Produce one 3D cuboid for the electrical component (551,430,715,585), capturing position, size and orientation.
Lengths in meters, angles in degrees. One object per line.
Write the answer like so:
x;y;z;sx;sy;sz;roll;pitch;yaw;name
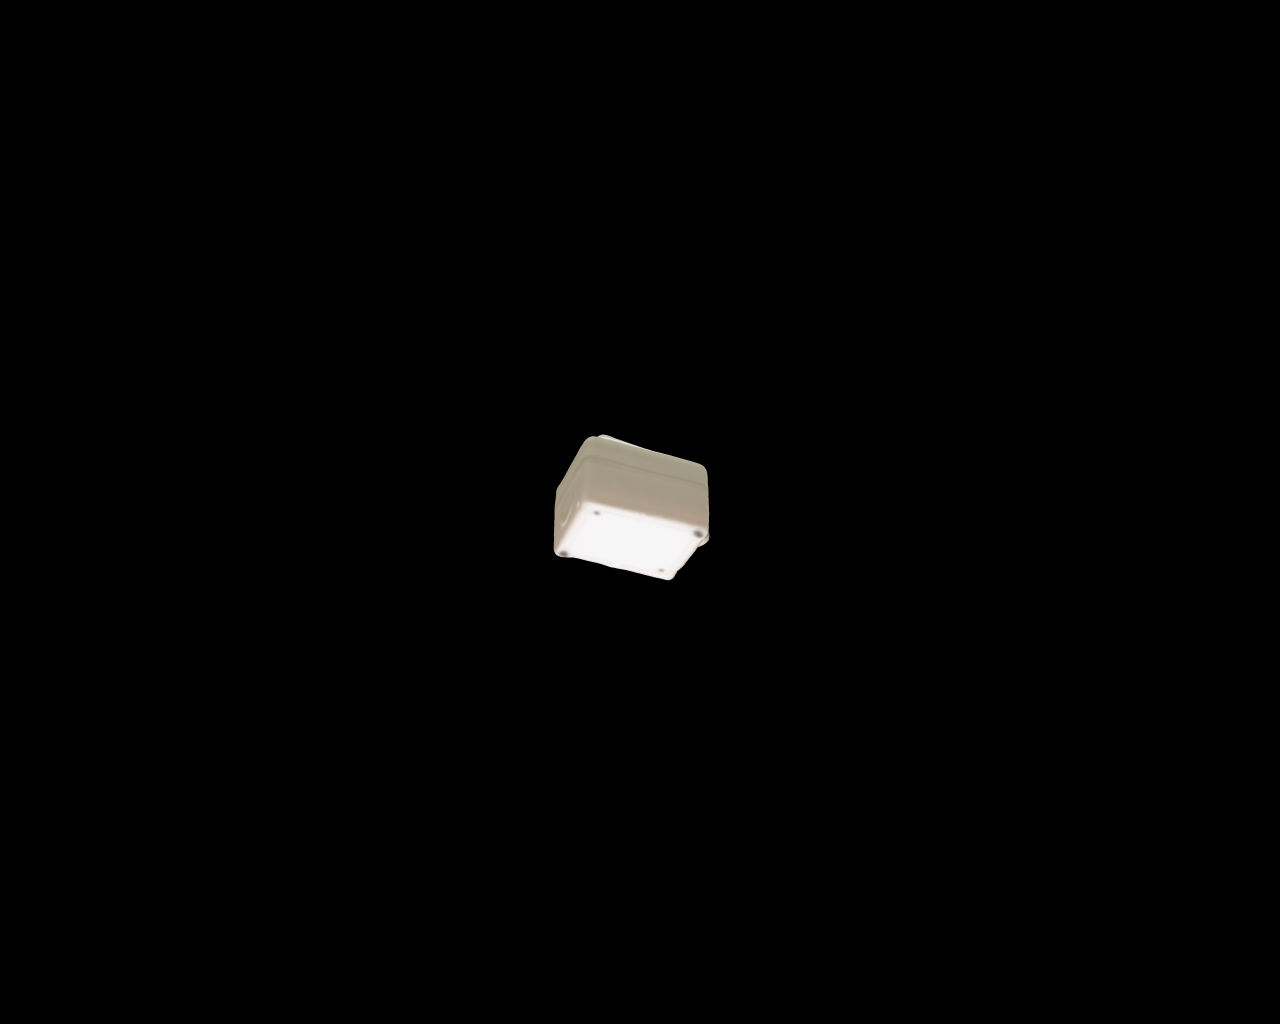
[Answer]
0.001;-0.003;0.650;0.096;0.061;0.061;14;-40;-17;electrical component
